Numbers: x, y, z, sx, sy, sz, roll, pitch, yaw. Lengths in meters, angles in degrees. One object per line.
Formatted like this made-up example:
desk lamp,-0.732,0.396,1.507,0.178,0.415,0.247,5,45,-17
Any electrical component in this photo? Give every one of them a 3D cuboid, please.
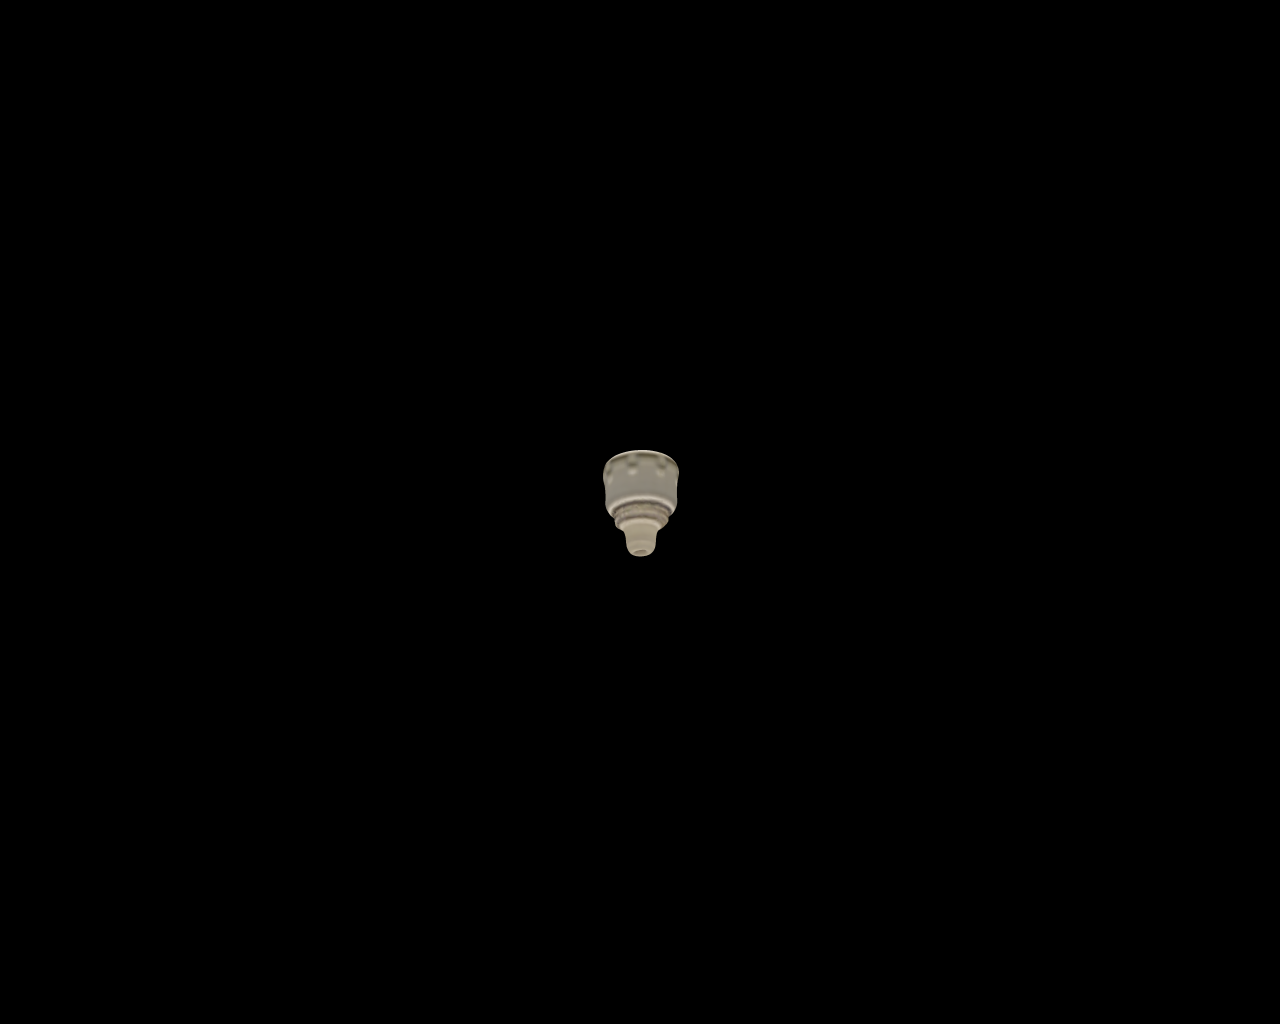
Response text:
electrical component,0.001,-0.003,0.650,0.048,0.062,0.048,0,-24,0
